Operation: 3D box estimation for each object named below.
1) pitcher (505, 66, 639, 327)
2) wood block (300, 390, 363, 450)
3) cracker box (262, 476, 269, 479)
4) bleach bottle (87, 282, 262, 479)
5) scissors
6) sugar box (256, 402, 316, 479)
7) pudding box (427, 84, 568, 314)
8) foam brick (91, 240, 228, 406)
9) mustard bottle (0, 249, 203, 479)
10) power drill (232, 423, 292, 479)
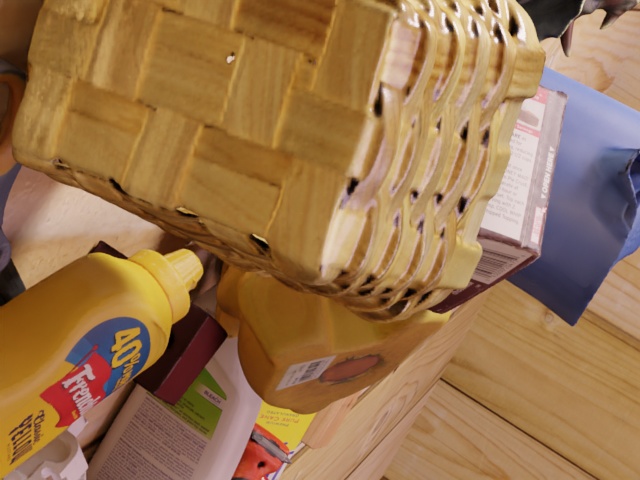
[{"bbox_3d":[0.093,-0.059,0.674,0.144,0.243,0.149,-36,154,-56],"label":"pitcher"},{"bbox_3d":[0.020,0.100,1.086,0.206,0.090,0.090,-58,167,-1],"label":"wood block"},{"bbox_3d":[-0.087,0.300,0.882,0.164,0.072,0.214,-45,-151,4],"label":"cracker box"},{"bbox_3d":[-0.088,0.131,0.754,0.251,0.102,0.068,-58,169,7],"label":"bleach bottle"},{"bbox_3d":[-0.136,-0.013,0.464,0.096,0.016,0.201,-56,166,-7],"label":"scissors"},{"bbox_3d":[-0.053,0.163,0.991,0.093,0.048,0.176,15,107,-43],"label":"sugar box"},{"bbox_3d":[0.076,-0.020,0.536,0.114,0.039,0.090,139,-32,-64],"label":"pudding box"},{"bbox_3d":[-0.100,0.047,0.590,0.053,0.078,0.051,-55,167,-11],"label":"foam brick"},{"bbox_3d":[-0.129,0.058,0.505,0.191,0.058,0.096,-37,158,-36],"label":"mustard bottle"},{"bbox_3d":[-0.114,0.234,0.864,0.057,0.185,0.187,42,60,-35],"label":"power drill"}]
